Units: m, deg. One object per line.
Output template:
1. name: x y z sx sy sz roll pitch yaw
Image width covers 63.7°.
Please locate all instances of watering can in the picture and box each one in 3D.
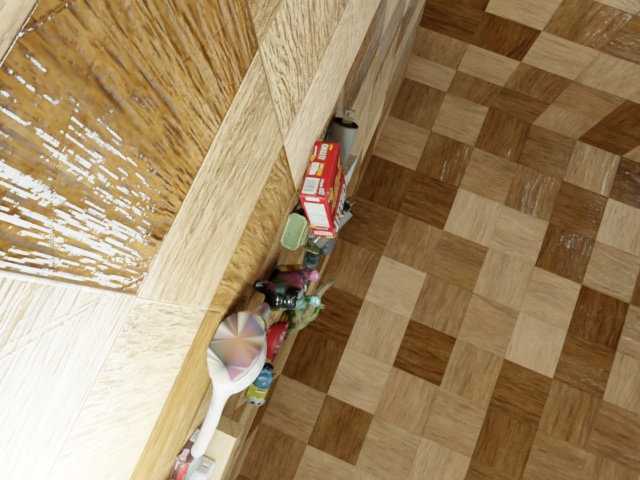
1. watering can: -0.186 0.281 1.078 0.220 0.104 0.354 98 15 -65

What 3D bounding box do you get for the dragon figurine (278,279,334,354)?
1. dragon figurine: -0.089 0.329 2.066 0.402 0.122 0.248 -55 178 39

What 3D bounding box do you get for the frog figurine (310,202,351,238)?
1. frog figurine: 0.005 -0.087 1.721 0.157 0.121 0.141 -30 -155 28
